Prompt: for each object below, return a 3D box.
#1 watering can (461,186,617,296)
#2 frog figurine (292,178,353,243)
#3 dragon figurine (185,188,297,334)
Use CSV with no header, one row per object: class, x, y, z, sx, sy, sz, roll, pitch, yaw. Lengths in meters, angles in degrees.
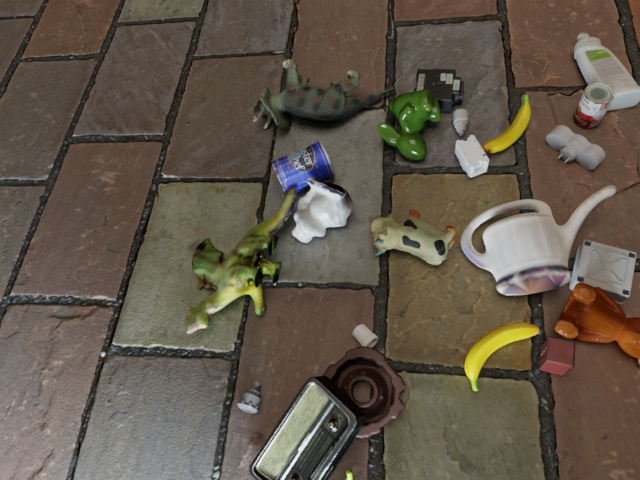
watering can,0.491,0.001,1.131,0.346,0.102,0.229,-15,59,19
frog figurine,0.004,-0.065,1.287,0.138,0.124,0.158,22,104,11
dragon figurine,-0.213,0.041,1.257,0.243,0.120,0.418,7,62,23
